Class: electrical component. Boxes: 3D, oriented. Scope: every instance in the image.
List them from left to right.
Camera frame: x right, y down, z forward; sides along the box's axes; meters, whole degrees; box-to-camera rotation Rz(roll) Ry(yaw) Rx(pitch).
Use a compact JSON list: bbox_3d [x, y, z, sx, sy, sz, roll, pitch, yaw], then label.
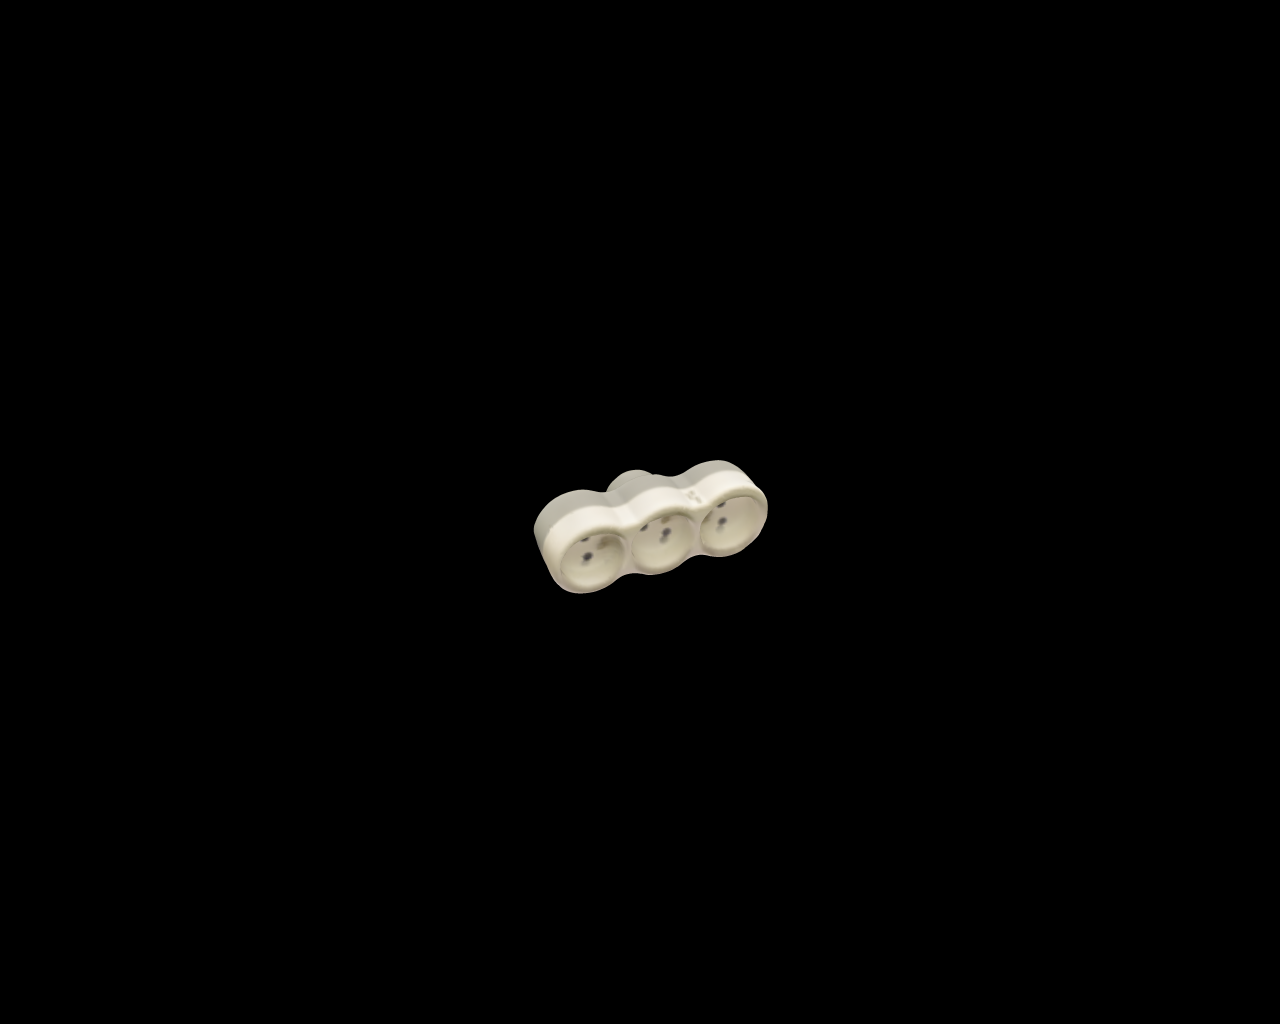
[{"bbox_3d":[0.001,-0.003,0.650,0.138,0.052,0.074,-14,40,-17],"label":"electrical component"}]
